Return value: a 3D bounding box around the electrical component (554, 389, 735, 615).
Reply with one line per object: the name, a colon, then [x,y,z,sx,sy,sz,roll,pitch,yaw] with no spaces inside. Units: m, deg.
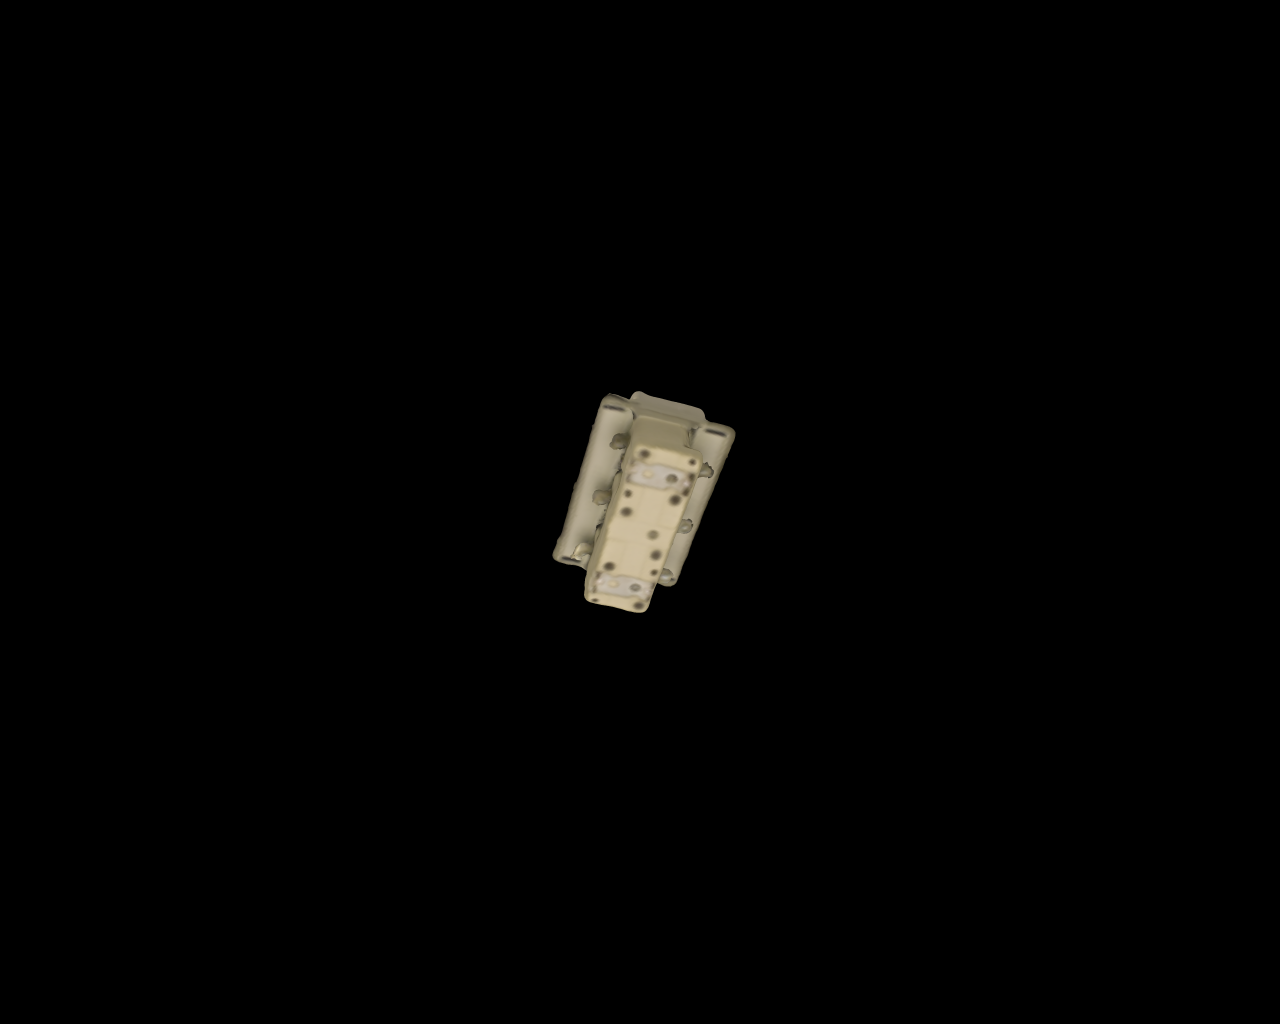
electrical component: [0.001,-0.003,0.650,0.079,0.121,0.063,15,32,-9]
